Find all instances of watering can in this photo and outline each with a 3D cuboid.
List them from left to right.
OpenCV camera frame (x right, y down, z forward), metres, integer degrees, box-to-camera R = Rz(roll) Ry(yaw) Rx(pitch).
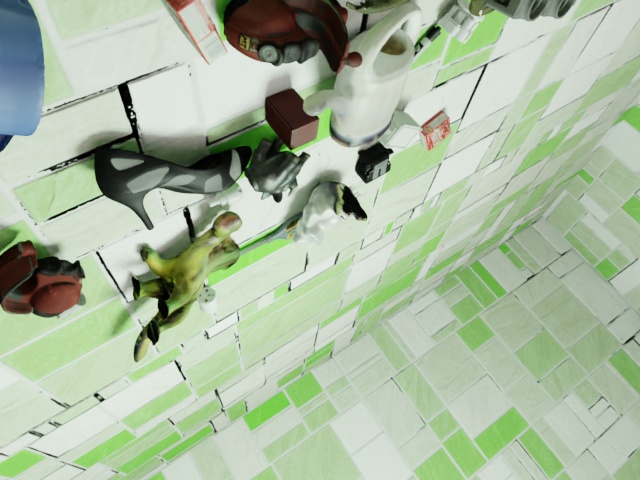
[{"bbox_3d":[0.061,-0.232,0.803,0.104,0.354,0.219,32,-33,11],"label":"watering can"}]

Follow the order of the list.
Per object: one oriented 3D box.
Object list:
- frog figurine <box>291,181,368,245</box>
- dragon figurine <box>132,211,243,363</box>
[{"bbox_3d":[0.003,-0.058,1.143,0.158,0.123,0.139,-24,0,31],"label":"frog figurine"},{"bbox_3d":[-0.249,0.085,1.031,0.246,0.123,0.401,-28,-21,-43],"label":"dragon figurine"}]
